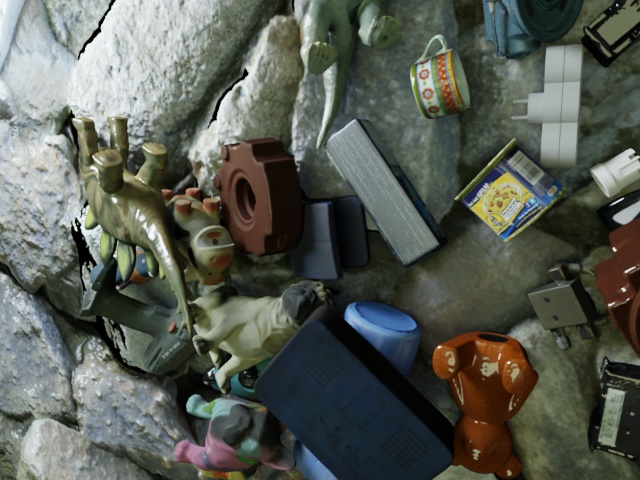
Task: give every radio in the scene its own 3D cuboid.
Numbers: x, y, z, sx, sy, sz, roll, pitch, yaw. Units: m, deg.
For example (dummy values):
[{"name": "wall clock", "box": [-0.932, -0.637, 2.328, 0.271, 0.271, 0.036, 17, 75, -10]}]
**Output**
[{"name": "radio", "box": [0.039, 0.204, 0.652, 0.229, 0.073, 0.131, 44, 104, 5]}]

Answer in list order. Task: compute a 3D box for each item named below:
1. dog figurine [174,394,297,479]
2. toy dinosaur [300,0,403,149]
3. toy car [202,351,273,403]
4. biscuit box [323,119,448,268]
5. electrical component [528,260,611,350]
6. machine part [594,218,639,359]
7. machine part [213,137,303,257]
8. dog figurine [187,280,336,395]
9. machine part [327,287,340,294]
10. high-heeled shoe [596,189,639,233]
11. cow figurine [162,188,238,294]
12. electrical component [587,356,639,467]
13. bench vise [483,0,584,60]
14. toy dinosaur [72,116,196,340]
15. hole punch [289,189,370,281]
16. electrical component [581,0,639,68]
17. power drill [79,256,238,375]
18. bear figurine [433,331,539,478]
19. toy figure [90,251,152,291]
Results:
[{"name": "dog figurine", "box": [-0.099, 0.296, 0.795, 0.219, 0.108, 0.191, -12, 138, 36]}, {"name": "toy dinosaur", "box": [0.043, -0.329, 0.658, 0.131, 0.192, 0.404, 17, 126, -16]}, {"name": "toy car", "box": [-0.097, 0.205, 0.832, 0.162, 0.109, 0.102, -22, 114, 34]}, {"name": "biscuit box", "box": [0.089, -0.062, 0.719, 0.063, 0.059, 0.202, -35, 84, 24]}, {"name": "electrical component", "box": [0.306, 0.077, 0.655, 0.102, 0.045, 0.078, 61, 144, 7]}, {"name": "machine part", "box": [0.407, 0.053, 0.537, 0.201, 0.087, 0.201, -31, 108, 31]}, {"name": "machine part", "box": [-0.090, -0.059, 0.764, 0.180, 0.056, 0.179, 23, 118, 51]}, {"name": "dog figurine", "box": [-0.083, 0.103, 0.766, 0.172, 0.191, 0.121, 51, 165, 48]}, {"name": "machine part", "box": [-0.008, 0.136, 0.796, 0.039, 0.084, 0.138, 10, 92, 46]}, {"name": "high-heeled shoe", "box": [0.408, -0.094, 0.557, 0.145, 0.086, 0.248, 26, 110, 23]}, {"name": "cow figurine", "box": [-0.185, -0.002, 0.808, 0.195, 0.085, 0.127, 27, 122, 53]}, {"name": "electrical component", "box": [0.394, 0.208, 0.628, 0.134, 0.058, 0.114, 11, 105, 22]}, {"name": "bench vise", "box": [0.242, -0.305, 0.549, 0.241, 0.129, 0.223, 21, 120, 55]}, {"name": "toy dinosaur", "box": [-0.282, -0.049, 0.798, 0.472, 0.105, 0.198, 45, 135, 43]}, {"name": "hole punch", "box": [-0.002, -0.002, 0.758, 0.116, 0.092, 0.142, -5, 101, 29]}, {"name": "electrical component", "box": [0.339, -0.243, 0.566, 0.119, 0.075, 0.048, -40, 81, 22]}, {"name": "power drill", "box": [-0.268, 0.111, 0.879, 0.207, 0.086, 0.232, 28, 121, -16]}, {"name": "bear figurine", "box": [0.203, 0.220, 0.681, 0.120, 0.132, 0.195, 10, 97, 25]}, {"name": "toy figure", "box": [-0.328, 0.049, 0.932, 0.155, 0.058, 0.064, -14, 101, 21]}]
